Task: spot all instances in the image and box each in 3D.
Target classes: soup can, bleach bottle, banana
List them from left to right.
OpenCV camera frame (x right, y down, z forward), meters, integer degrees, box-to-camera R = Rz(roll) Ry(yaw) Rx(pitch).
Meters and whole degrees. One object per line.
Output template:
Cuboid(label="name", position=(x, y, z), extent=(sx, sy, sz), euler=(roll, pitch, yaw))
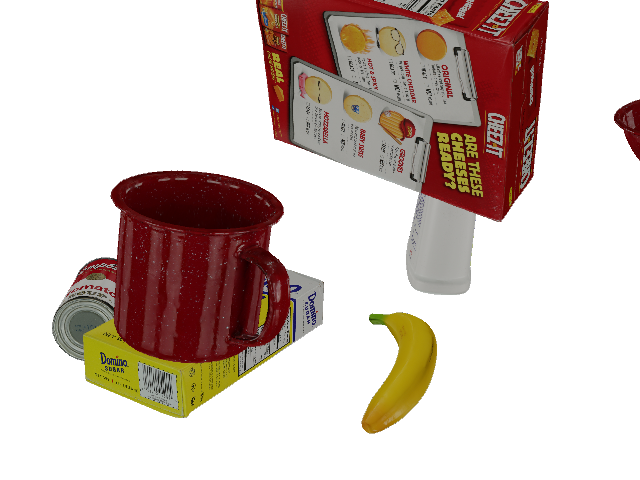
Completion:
Cuboid(label="soup can", position=(-0.215, 0.066, 1.032), extent=(0.068, 0.068, 0.102), euler=(0, 20, 1))
Cuboid(label="banana", position=(0.079, 0.120, 1.025), extent=(0.070, 0.037, 0.197), euler=(-23, 20, 15))
Cuboid(label="bleach bottle", position=(0.136, -0.075, 1.094), extent=(0.068, 0.251, 0.102), euler=(4, 30, -3))

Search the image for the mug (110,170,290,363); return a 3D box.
Cuboid(label="mug", position=(-0.062, 0.019, 0.583), extent=(0.117, 0.081, 0.093), euler=(23, 26, 33))

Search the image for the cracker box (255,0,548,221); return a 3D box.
Cuboid(label="cracker box", position=(0.060, -0.126, 0.816), extent=(0.214, 0.164, 0.072), euler=(21, 51, 25))

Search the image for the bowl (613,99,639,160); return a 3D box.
Cuboid(label="bowl", position=(0.350, -0.089, 0.971), extent=(0.162, 0.055, 0.162), euler=(-5, 22, 2))

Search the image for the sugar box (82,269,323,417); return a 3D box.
Cuboid(label="sugar box", position=(-0.082, 0.065, 0.799), extent=(0.093, 0.048, 0.175), euler=(16, 30, 29))
